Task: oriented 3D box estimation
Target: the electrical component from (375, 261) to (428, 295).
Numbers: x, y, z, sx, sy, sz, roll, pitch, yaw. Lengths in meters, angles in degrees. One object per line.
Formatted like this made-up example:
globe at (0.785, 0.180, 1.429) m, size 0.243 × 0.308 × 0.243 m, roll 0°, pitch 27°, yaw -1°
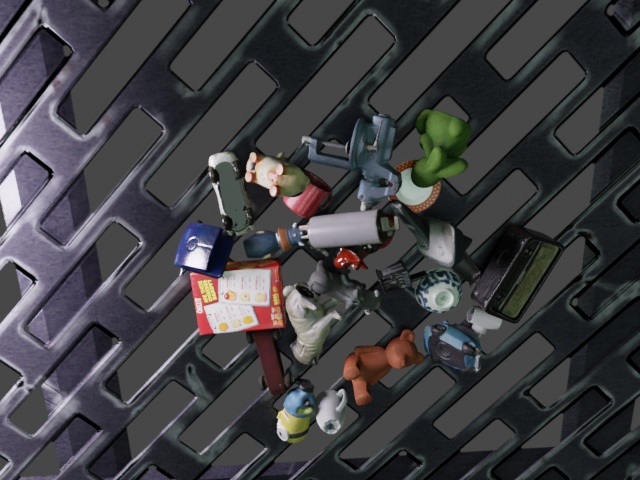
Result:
electrical component at (0.202, 0.087, 1.323) m, size 0.119 × 0.075 × 0.047 m, roll -19°, pitch 109°, yaw 8°

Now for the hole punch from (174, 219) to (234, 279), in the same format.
hole punch at (-0.274, 0.020, 1.240) m, size 0.116 × 0.092 × 0.142 m, roll 14°, pitch 79°, yaw 9°

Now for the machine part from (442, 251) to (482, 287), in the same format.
machine part at (0.352, 0.052, 1.339) m, size 0.084 × 0.039 × 0.138 m, roll -40°, pitch 104°, yaw 4°

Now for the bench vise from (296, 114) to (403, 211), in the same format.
bench vise at (0.072, -0.181, 1.213) m, size 0.241 × 0.129 × 0.223 m, roll 13°, pitch 116°, yaw 12°

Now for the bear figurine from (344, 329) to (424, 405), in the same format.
bear figurine at (0.167, 0.318, 1.370) m, size 0.196 × 0.132 × 0.120 m, roll -17°, pitch 110°, yaw 9°

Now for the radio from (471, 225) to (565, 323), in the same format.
radio at (0.480, 0.083, 1.318) m, size 0.131 × 0.073 × 0.229 m, roll 19°, pitch 105°, yaw -28°

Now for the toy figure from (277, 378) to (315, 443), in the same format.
toy figure at (-0.058, 0.456, 1.427) m, size 0.089 × 0.082 × 0.180 m, roll 18°, pitch 104°, yaw -7°

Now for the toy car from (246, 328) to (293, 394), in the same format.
toy car at (-0.128, 0.304, 1.388) m, size 0.089 × 0.053 × 0.202 m, roll -12°, pitch 105°, yaw 8°

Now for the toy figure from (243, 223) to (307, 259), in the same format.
toy figure at (-0.107, 0.001, 1.291) m, size 0.154 × 0.058 × 0.064 m, roll -15°, pitch 116°, yaw -3°

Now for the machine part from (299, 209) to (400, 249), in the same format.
machine part at (0.062, -0.023, 1.214) m, size 0.243 × 0.079 × 0.079 m, roll -4°, pitch 110°, yaw 25°

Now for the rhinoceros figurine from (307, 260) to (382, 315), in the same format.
rhinoceros figurine at (0.062, 0.117, 1.306) m, size 0.190 × 0.112 × 0.073 m, roll 22°, pitch 102°, yaw -17°

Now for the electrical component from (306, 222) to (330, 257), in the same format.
electrical component at (-0.003, -0.004, 1.312) m, size 0.094 × 0.021 × 0.063 m, roll 37°, pitch 103°, yaw -13°

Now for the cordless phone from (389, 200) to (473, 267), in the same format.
cordless phone at (0.249, -0.029, 1.240) m, size 0.184 × 0.147 × 0.089 m, roll 42°, pitch 84°, yaw -28°

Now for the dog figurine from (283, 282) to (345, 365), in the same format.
dog figurine at (-0.046, 0.212, 1.332) m, size 0.172 × 0.121 × 0.190 m, roll 31°, pitch 110°, yaw -3°

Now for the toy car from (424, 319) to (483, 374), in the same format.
toy car at (0.351, 0.262, 1.365) m, size 0.103 × 0.162 × 0.109 m, roll -30°, pitch 124°, yaw -38°

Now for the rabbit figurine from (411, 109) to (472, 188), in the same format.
rabbit figurine at (0.270, -0.188, 1.197) m, size 0.121 × 0.159 × 0.170 m, roll 19°, pitch 103°, yaw -19°

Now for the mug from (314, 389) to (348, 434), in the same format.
mug at (0.037, 0.451, 1.414) m, size 0.080 × 0.107 × 0.109 m, roll 41°, pitch 103°, yaw -15°

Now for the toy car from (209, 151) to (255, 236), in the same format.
toy car at (-0.205, -0.105, 1.254) m, size 0.073 × 0.056 × 0.201 m, roll -14°, pitch 109°, yaw -5°

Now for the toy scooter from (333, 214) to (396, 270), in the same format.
toy scooter at (0.109, 0.014, 1.264) m, size 0.184 × 0.135 × 0.075 m, roll -40°, pitch 105°, yaw 8°

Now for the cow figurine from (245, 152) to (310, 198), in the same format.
cow figurine at (-0.096, -0.149, 1.184) m, size 0.127 × 0.195 × 0.085 m, roll 6°, pitch 106°, yaw -42°
